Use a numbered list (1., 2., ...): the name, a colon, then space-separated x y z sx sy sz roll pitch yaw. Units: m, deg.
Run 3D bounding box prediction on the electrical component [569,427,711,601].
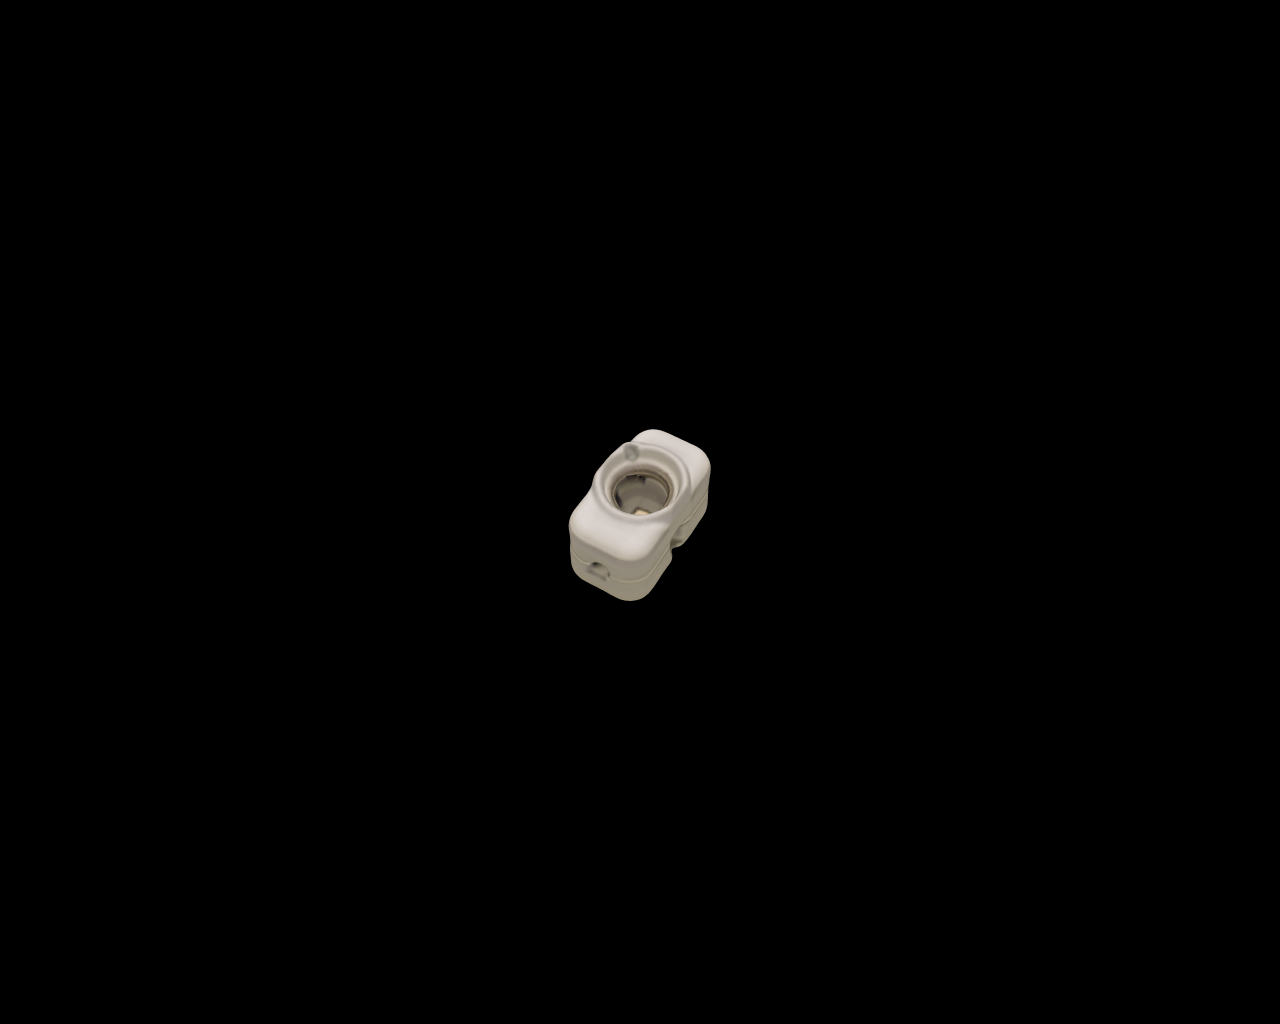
1. electrical component: 0.001 -0.003 0.650 0.054 0.095 0.059 27 -32 18
